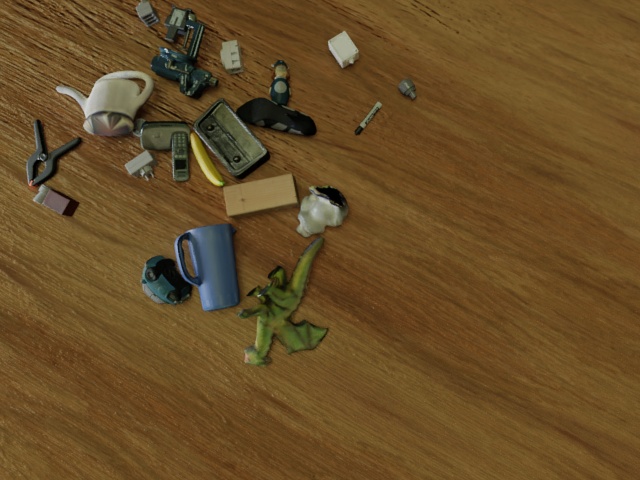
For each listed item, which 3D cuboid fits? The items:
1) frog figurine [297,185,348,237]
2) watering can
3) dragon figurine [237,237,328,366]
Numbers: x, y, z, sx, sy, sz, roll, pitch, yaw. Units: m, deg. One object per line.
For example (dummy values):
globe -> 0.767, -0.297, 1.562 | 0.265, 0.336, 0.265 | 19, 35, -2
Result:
frog figurine -> 0.005, -0.076, 1.512 | 0.137, 0.125, 0.156 | 24, 122, -1
watering can -> -0.676, -0.421, 1.593 | 0.347, 0.102, 0.229 | -6, 63, 12
dragon figurine -> -0.078, 0.206, 1.484 | 0.410, 0.123, 0.241 | -40, 99, 1
